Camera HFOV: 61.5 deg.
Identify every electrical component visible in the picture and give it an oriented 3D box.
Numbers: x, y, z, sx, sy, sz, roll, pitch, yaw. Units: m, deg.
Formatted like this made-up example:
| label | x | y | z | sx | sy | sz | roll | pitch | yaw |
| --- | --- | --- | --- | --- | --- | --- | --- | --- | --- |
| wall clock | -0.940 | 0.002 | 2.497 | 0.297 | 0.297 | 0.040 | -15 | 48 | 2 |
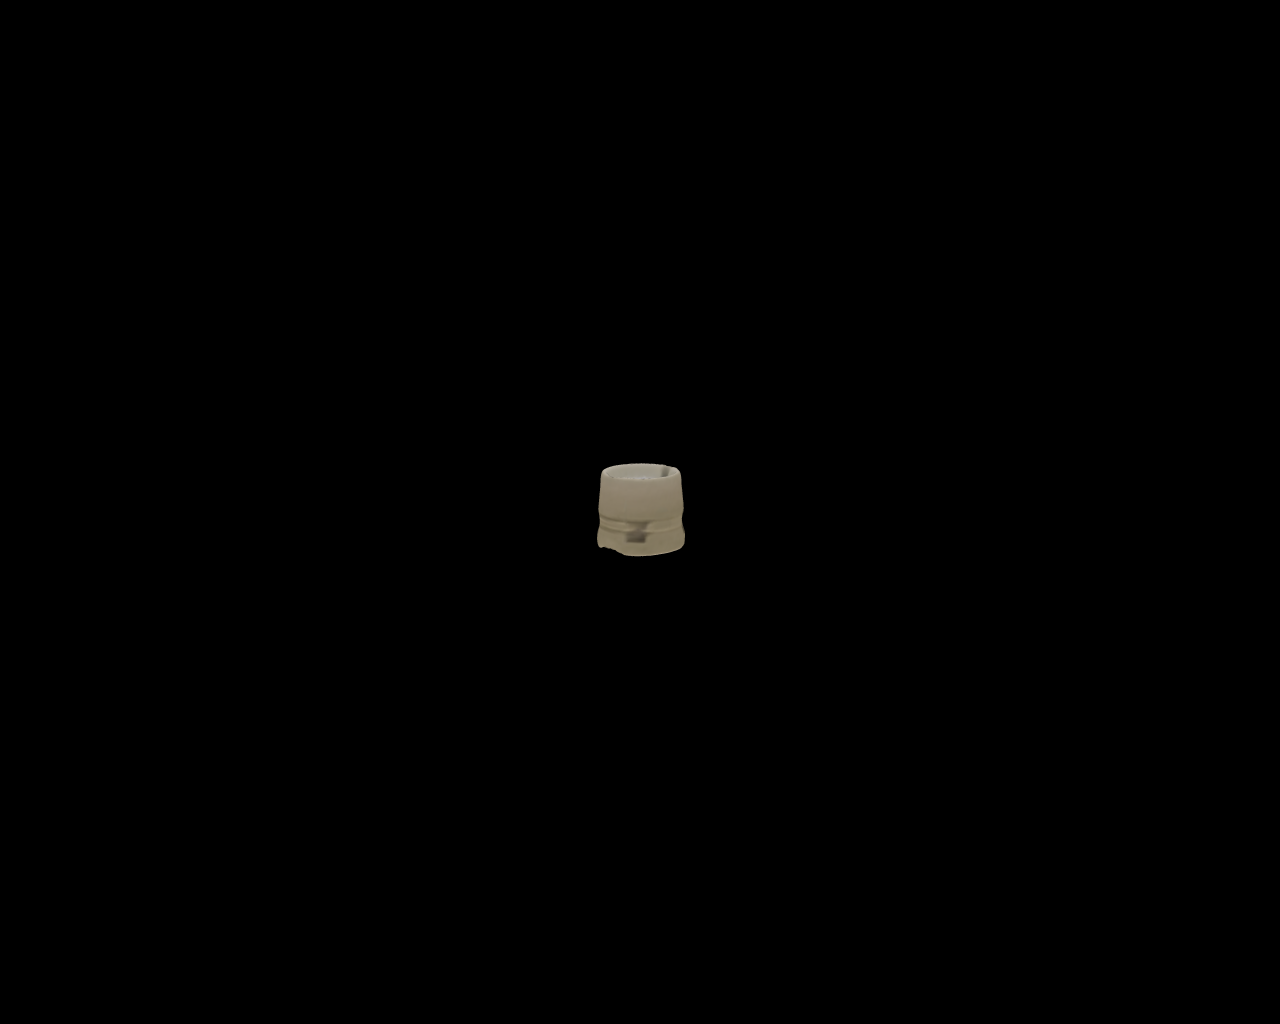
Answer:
| label | x | y | z | sx | sy | sz | roll | pitch | yaw |
| --- | --- | --- | --- | --- | --- | --- | --- | --- | --- |
| electrical component | 0.001 | -0.003 | 0.650 | 0.055 | 0.047 | 0.055 | 0 | 14 | 0 |
